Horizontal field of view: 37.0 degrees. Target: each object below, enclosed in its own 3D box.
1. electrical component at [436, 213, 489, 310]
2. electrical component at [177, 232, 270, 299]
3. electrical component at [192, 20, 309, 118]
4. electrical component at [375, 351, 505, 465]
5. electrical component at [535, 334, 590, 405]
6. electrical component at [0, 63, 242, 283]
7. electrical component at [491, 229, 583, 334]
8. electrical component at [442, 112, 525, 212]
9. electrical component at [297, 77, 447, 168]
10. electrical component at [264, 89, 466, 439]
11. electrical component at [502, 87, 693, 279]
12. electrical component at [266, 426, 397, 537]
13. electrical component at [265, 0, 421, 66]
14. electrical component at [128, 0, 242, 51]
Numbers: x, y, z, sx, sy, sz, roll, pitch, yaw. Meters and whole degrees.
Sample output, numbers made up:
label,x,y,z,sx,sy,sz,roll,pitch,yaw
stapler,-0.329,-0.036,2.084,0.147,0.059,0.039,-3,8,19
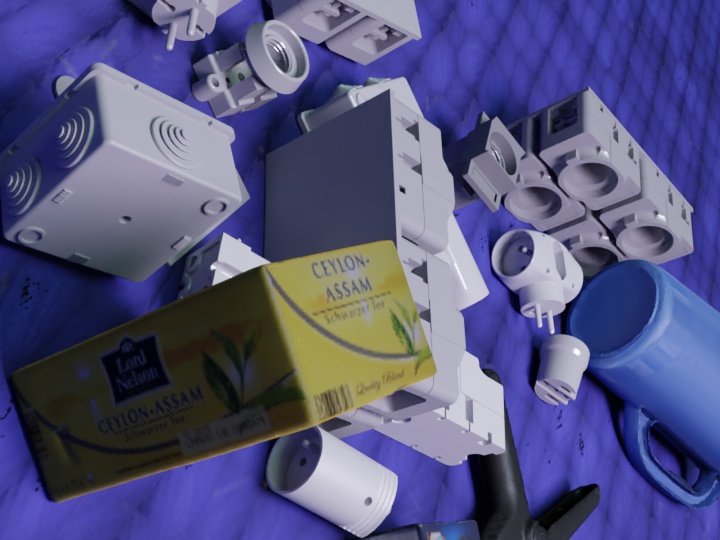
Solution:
label,x,y,z,sx,sy,sz,roll,pitch,yaw
electrical component,0.050,-0.004,0.774,0.079,0.044,0.077,-30,96,-55
electrical component,-0.069,0.016,0.606,0.055,0.048,0.066,31,48,-30
electrical component,-0.066,-0.127,0.679,0.066,0.055,0.048,-27,93,-55
electrical component,0.053,0.087,0.722,0.089,0.050,0.055,32,48,-40
electrical component,0.165,0.083,0.884,0.040,0.040,0.046,48,44,-26
electrical component,-0.118,-0.042,0.528,0.100,0.100,0.048,23,42,-45
electrical component,0.151,0.014,0.898,0.077,0.043,0.079,26,52,-44
electrical component,0.092,-0.082,0.856,0.042,0.064,0.081,46,39,-25
electrical component,0.013,-0.086,0.768,0.100,0.048,0.099,-28,94,-55
electrical component,0.000,0.000,0.653,0.060,0.105,0.186,27,51,-43
electrical component,0.208,-0.065,0.964,0.186,0.105,0.060,39,44,-34
electrical component,-0.011,0.124,0.623,0.081,0.043,0.043,37,45,-36
electrical component,-0.026,-0.256,0.801,0.105,0.060,0.186,12,62,-50
electrical component,-0.103,-0.164,0.642,0.047,0.066,0.076,34,47,-38
